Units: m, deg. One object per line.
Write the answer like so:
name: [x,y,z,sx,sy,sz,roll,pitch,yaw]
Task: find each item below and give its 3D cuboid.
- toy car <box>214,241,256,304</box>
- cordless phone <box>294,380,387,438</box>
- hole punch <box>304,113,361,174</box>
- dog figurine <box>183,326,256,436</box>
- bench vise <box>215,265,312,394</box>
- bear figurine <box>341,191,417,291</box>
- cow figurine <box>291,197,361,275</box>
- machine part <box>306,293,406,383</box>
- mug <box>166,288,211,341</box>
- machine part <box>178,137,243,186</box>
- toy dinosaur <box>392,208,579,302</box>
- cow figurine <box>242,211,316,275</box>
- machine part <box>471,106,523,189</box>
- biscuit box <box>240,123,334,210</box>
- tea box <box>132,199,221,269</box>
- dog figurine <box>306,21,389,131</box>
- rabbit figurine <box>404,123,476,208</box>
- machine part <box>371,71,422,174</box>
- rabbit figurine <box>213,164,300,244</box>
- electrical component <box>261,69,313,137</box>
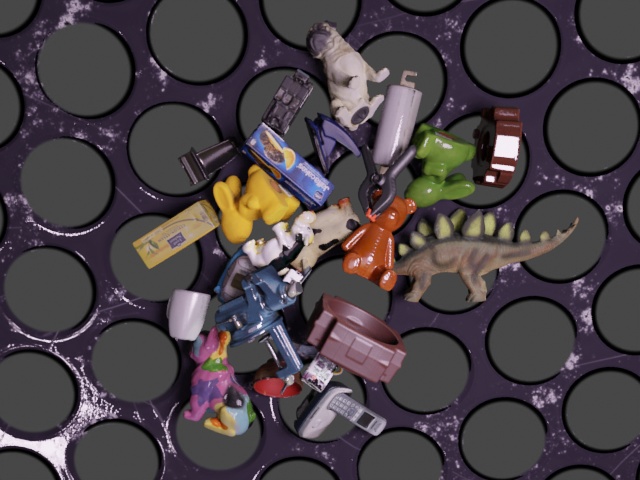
toy car: [-0.163,0.090,1.173,0.109,0.103,0.161,25,99,-5]
cordless phone: [0.047,0.412,1.229,0.184,0.089,0.146,35,96,-9]
hole punch: [0.024,-0.212,1.124,0.092,0.142,0.115,-21,111,4]
dog figurine: [-0.217,0.298,1.190,0.192,0.108,0.219,13,93,23]
bench vise: [-0.096,0.177,1.078,0.224,0.129,0.240,-26,91,19]
bear figurine: [0.126,-0.011,1.104,0.120,0.132,0.195,28,93,-8]
cow figurine: [-0.002,-0.004,1.174,0.195,0.085,0.127,-24,91,2]
machine part: [0.072,0.206,1.140,0.201,0.201,0.087,28,100,-4]
mug: [-0.302,0.164,1.184,0.110,0.080,0.107,2,77,31]
machine part: [-0.235,-0.178,1.170,0.139,0.039,0.084,-24,92,4]
toy dinosaur: [0.321,0.032,1.167,0.472,0.105,0.198,-4,97,1]
cow figurine: [-0.068,0.011,1.108,0.167,0.068,0.098,-30,85,16]
machine part: [0.360,-0.191,1.109,0.056,0.179,0.179,6,97,0]
biscuit box: [-0.066,-0.148,1.107,0.202,0.063,0.059,39,73,-14]
tea box: [-0.305,-0.015,1.160,0.170,0.098,0.068,-33,96,5]
dog figurine: [0.036,-0.345,1.136,0.191,0.121,0.172,51,138,27]
rabbit figurine: [0.249,-0.145,1.157,0.159,0.121,0.170,17,115,-10]
machine part: [0.160,-0.238,1.145,0.079,0.079,0.243,12,98,-2]
rabbit figurine: [-0.156,-0.068,1.150,0.162,0.122,0.173,43,114,-3]
electrical component: [-0.066,-0.285,1.118,0.058,0.115,0.134,31,93,-8]
